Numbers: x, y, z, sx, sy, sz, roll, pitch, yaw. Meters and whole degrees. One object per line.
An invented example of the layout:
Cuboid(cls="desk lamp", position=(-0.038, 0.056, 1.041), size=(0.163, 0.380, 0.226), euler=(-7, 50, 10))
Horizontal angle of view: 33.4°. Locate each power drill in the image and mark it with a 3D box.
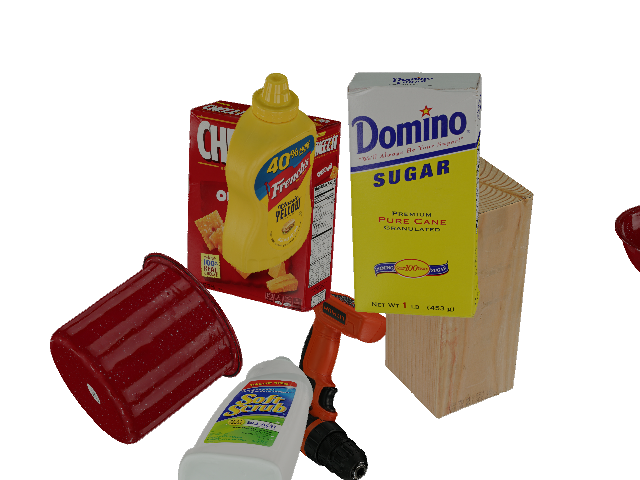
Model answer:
Cuboid(cls="power drill", position=(0.015, 0.165, 1.246), size=(0.057, 0.188, 0.185), euler=(15, 10, -43))

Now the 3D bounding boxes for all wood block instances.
Cuboid(cls="wood block", position=(0.118, 0.040, 0.939), size=(0.090, 0.206, 0.091), euler=(-17, 36, -23))

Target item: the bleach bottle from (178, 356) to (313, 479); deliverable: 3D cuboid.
Cuboid(cls="bleach bottle", position=(-0.066, 0.183, 1.082), size=(0.102, 0.068, 0.250), euler=(3, 19, 6))

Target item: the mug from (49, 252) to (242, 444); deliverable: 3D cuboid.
Cuboid(cls="mug", position=(-0.113, 0.070, 0.654), size=(0.081, 0.093, 0.117), euler=(-37, 7, -28))

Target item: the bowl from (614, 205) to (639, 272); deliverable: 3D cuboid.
Cuboid(cls="bowl", position=(0.397, 0.014, 1.151), size=(0.162, 0.055, 0.162), euler=(0, 26, 0))

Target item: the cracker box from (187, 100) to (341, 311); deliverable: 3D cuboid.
Cuboid(cls="cracker box", position=(-0.069, -0.039, 1.216), size=(0.164, 0.214, 0.072), euler=(13, 22, 26))

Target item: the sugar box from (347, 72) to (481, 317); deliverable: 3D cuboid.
Cuboid(cls="sugar box", position=(0.069, -0.032, 0.777), size=(0.093, 0.176, 0.048), euler=(1, 25, 12))

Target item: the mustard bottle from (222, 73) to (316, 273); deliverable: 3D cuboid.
Cuboid(cls="mustard bottle", position=(-0.045, -0.066, 0.969), size=(0.058, 0.192, 0.096), euler=(34, 47, 29))
